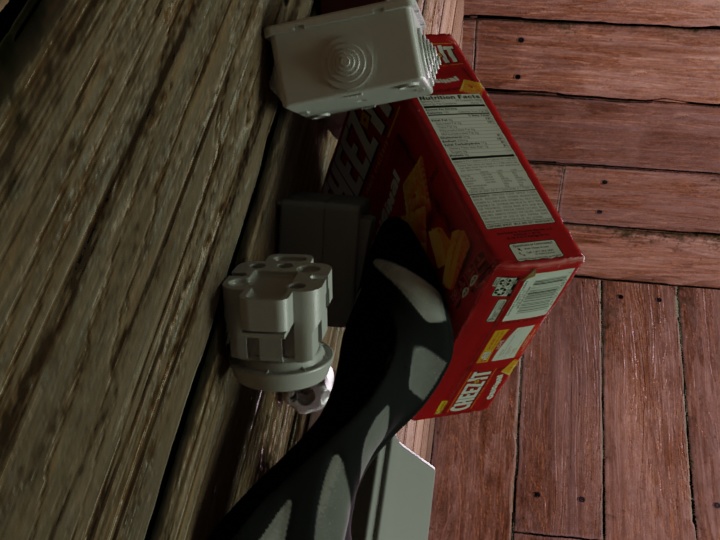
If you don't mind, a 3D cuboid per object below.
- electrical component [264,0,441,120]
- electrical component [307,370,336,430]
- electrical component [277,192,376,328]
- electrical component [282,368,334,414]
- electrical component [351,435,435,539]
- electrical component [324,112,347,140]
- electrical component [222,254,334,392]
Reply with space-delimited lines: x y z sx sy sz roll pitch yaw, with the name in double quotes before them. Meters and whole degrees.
"electrical component" -0.003 -0.124 0.647 0.100 0.100 0.048 -25 104 -82
"electrical component" -0.013 0.158 0.905 0.108 0.056 0.108 87 10 -46
"electrical component" -0.021 -0.001 0.719 0.061 0.061 0.096 -51 145 -78
"electrical component" -0.035 0.076 0.768 0.061 0.035 0.035 -73 166 -70
"electrical component" -0.012 0.173 0.695 0.056 0.109 0.108 40 42 -30
"electrical component" -0.007 -0.119 0.834 0.062 0.048 0.048 96 2 -66
"electrical component" -0.043 0.030 0.584 0.078 0.058 0.057 -65 156 -70
